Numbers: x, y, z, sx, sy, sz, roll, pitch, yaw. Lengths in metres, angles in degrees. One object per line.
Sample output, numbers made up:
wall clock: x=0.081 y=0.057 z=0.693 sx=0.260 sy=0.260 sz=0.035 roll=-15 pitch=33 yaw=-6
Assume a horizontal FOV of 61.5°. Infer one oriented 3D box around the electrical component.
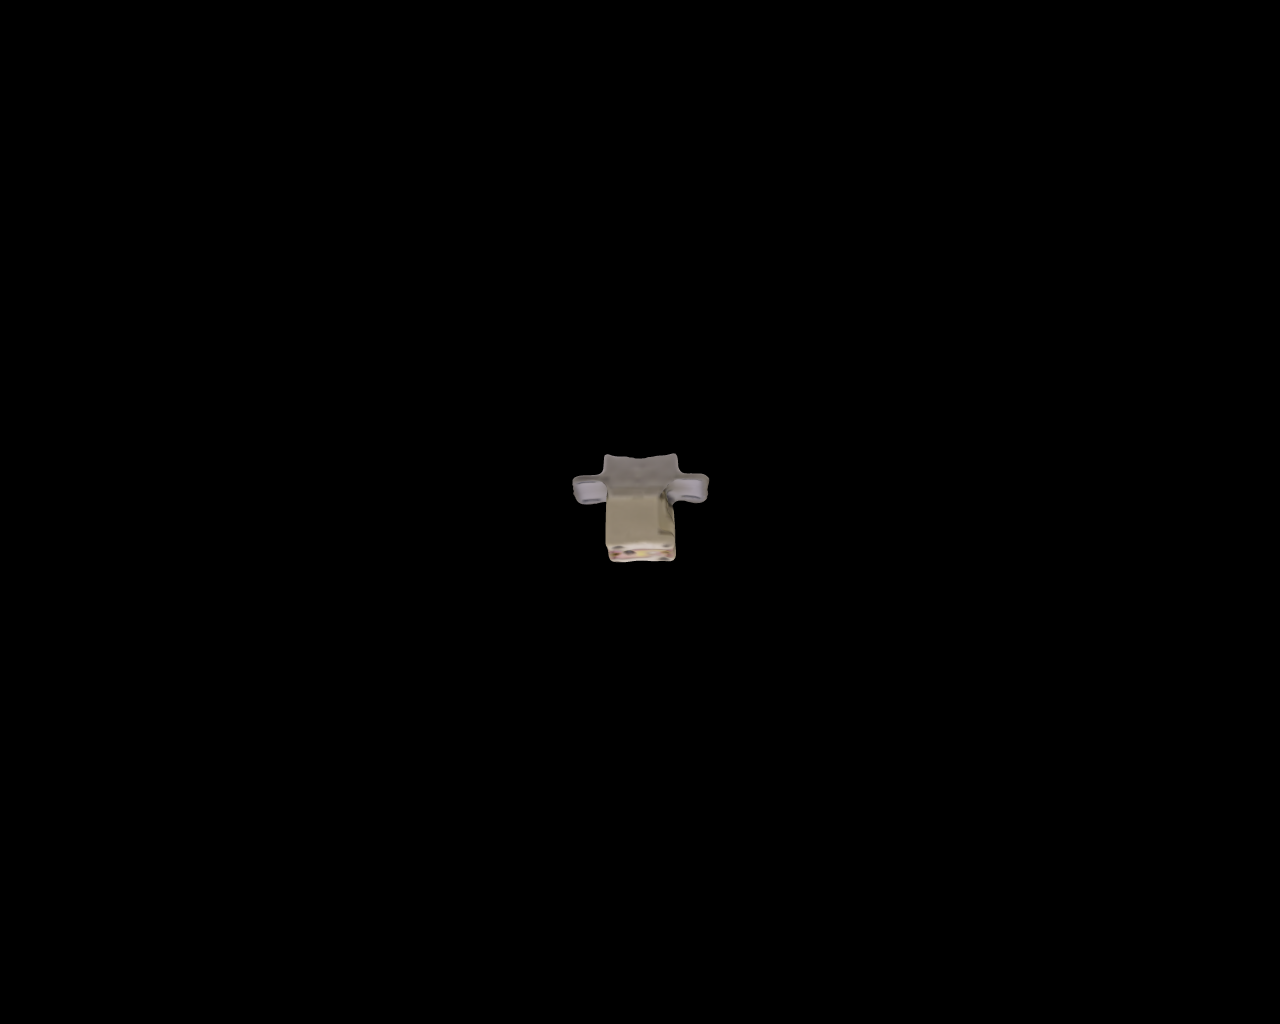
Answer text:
electrical component: x=0.001 y=-0.003 z=0.650 sx=0.081 sy=0.064 sz=0.042 roll=-1 pitch=-19 yaw=2
